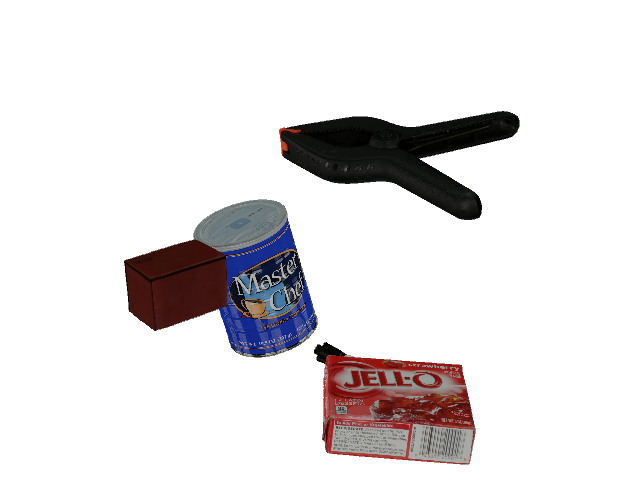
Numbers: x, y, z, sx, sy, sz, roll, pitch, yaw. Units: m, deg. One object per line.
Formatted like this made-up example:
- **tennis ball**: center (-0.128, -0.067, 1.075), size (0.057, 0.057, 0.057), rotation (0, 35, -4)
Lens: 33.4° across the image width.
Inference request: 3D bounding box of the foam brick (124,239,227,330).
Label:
- **foam brick**: center (-0.129, 0.038, 0.959), size (0.078, 0.051, 0.053), rotation (-18, 28, -32)

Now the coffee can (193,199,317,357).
- **coffee can**: center (-0.069, 0.040, 1.160), size (0.103, 0.140, 0.103), rotation (-13, 26, 6)

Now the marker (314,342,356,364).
- **marker**: center (0.049, 0.123, 0.957), size (0.121, 0.020, 0.020), rotation (25, 7, 17)

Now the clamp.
- **clamp**: center (0.067, -0.081, 0.940), size (0.210, 0.036, 0.164), rotation (12, 35, 25)

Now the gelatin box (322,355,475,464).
- **gelatin box**: center (0.046, 0.102, 0.655), size (0.089, 0.030, 0.073), rotation (5, 23, -1)
